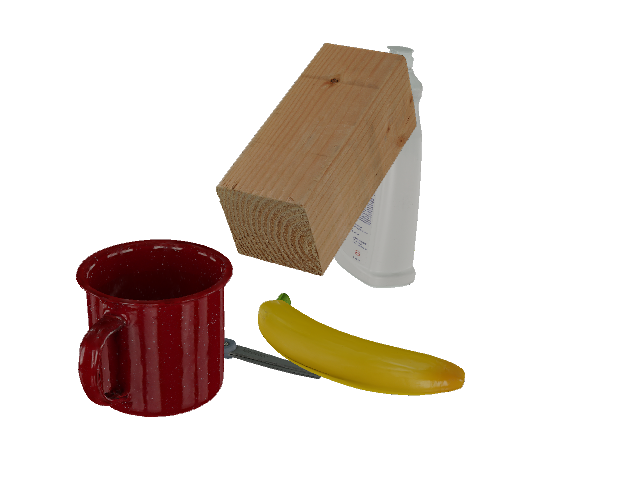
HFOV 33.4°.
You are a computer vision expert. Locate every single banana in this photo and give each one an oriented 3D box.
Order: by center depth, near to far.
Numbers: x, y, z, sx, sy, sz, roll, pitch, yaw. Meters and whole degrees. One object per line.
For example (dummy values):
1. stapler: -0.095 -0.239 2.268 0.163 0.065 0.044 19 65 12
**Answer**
1. banana: 0.014 0.079 0.815 0.198 0.037 0.069 23 39 40

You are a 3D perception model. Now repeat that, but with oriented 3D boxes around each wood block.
1. wood block: 0.002 -0.079 0.975 0.091 0.205 0.090 14 -38 26

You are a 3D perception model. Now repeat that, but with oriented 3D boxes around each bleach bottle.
1. bleach bottle: 0.073 -0.082 1.157 0.067 0.251 0.103 -5 24 -30

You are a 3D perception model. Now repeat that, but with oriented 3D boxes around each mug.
1. mug: -0.105 0.058 0.644 0.093 0.081 0.117 11 25 21

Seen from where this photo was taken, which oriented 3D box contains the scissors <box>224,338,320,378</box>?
1. scissors: -0.096 0.091 1.027 0.202 0.016 0.096 7 30 1
